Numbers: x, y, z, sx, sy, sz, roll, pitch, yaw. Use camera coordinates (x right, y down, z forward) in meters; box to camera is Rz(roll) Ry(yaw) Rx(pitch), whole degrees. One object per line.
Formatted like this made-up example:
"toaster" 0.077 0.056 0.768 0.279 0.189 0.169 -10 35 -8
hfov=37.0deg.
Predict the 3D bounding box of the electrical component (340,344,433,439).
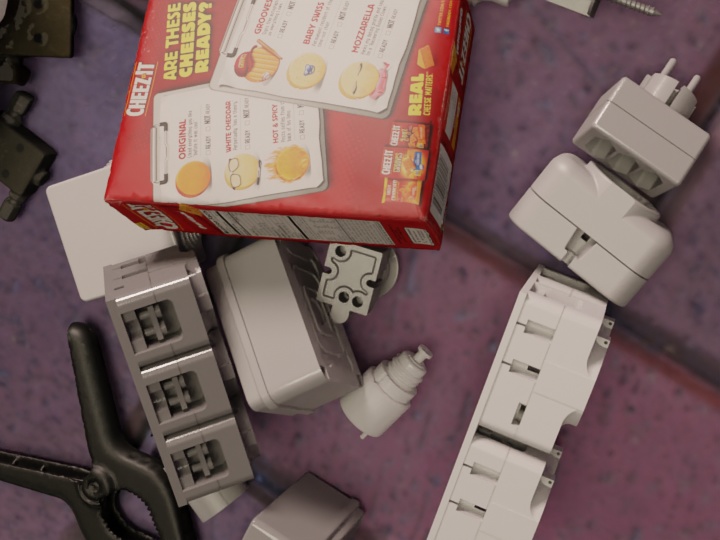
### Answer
"electrical component" 0.021 0.083 0.761 0.040 0.040 0.078 45 107 5

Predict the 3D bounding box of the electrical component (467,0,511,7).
"electrical component" 0.070 -0.188 0.704 0.061 0.035 0.035 24 105 9

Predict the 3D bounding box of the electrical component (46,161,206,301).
"electrical component" -0.170 -0.033 0.791 0.100 0.048 0.099 -16 95 18

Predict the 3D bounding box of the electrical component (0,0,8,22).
"electrical component" -0.313 -0.171 0.770 0.105 0.060 0.186 42 122 35

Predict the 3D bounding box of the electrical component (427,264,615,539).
"electrical component" 0.108 0.100 0.705 0.060 0.105 0.186 21 104 11

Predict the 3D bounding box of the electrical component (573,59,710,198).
"electrical component" 0.186 -0.098 0.678 0.066 0.047 0.076 35 82 0

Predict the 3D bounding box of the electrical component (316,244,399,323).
"electrical component" 0.000 0.000 0.745 0.048 0.055 0.066 17 103 12

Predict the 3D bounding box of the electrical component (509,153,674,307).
"electrical component" 0.153 -0.030 0.697 0.095 0.054 0.059 39 107 7

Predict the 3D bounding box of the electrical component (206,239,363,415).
"electrical component" -0.052 0.040 0.741 0.057 0.078 0.113 -26 72 16

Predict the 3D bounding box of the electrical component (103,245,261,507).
"electrical component" -0.119 0.067 0.729 0.062 0.089 0.150 -18 108 -9

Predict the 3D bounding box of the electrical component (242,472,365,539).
"electrical component" -0.056 0.215 0.770 0.056 0.109 0.108 30 106 12

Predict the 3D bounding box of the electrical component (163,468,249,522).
"electrical component" -0.125 0.144 0.811 0.043 0.043 0.081 -38 88 18
